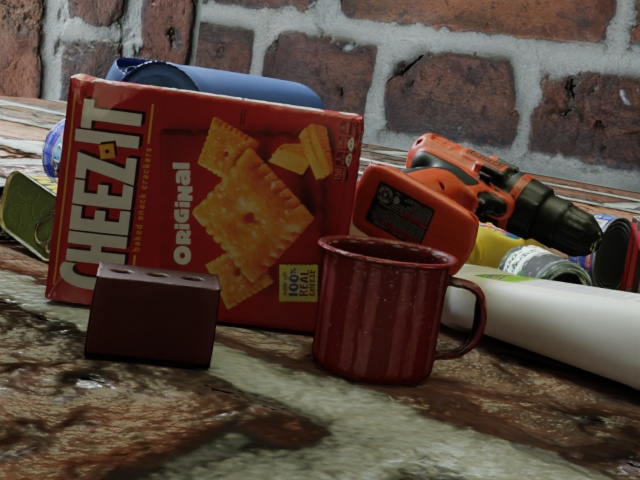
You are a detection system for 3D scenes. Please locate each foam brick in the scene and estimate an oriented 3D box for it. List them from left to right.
[{"bbox_3d":[-0.104,0.046,0.668,0.078,0.051,0.053,6,9,-9],"label":"foam brick"}]

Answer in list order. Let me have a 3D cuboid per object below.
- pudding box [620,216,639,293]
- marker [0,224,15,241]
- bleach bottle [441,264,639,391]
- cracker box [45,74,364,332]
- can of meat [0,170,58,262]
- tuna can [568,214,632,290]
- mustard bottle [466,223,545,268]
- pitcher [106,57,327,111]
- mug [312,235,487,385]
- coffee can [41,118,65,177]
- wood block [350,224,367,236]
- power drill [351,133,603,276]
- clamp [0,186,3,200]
[{"bbox_3d":[0.372,0.023,1.127,0.113,0.090,0.039,2,10,-34],"label":"pudding box"},{"bbox_3d":[-0.281,-0.008,0.964,0.020,0.020,0.120,16,12,42],"label":"marker"},{"bbox_3d":[0.173,0.058,0.822,0.102,0.068,0.251,6,5,-42],"label":"bleach bottle"},{"bbox_3d":[-0.083,-0.026,0.785,0.213,0.164,0.072,7,7,-5],"label":"cracker box"},{"bbox_3d":[-0.220,-0.019,0.943,0.083,0.057,0.102,4,19,-47],"label":"can of meat"},{"bbox_3d":[0.297,0.016,1.122,0.034,0.086,0.085,14,10,43],"label":"tuna can"},{"bbox_3d":[0.175,0.008,1.150,0.096,0.058,0.191,13,10,24],"label":"mustard bottle"},{"bbox_3d":[-0.101,-0.122,1.112,0.145,0.149,0.242,-4,3,33],"label":"pitcher"},{"bbox_3d":[0.051,0.047,0.703,0.117,0.081,0.093,8,9,-1],"label":"mug"},{"bbox_3d":[-0.254,-0.089,1.234,0.102,0.103,0.140,3,10,-30],"label":"coffee can"},{"bbox_3d":[-0.006,0.001,0.919,0.205,0.091,0.090,2,11,-31],"label":"wood block"},{"bbox_3d":[0.124,-0.024,0.863,0.185,0.057,0.187,28,22,23],"label":"power drill"},{"bbox_3d":[-0.262,-0.040,1.117,0.171,0.039,0.120,0,16,-25],"label":"clamp"}]
